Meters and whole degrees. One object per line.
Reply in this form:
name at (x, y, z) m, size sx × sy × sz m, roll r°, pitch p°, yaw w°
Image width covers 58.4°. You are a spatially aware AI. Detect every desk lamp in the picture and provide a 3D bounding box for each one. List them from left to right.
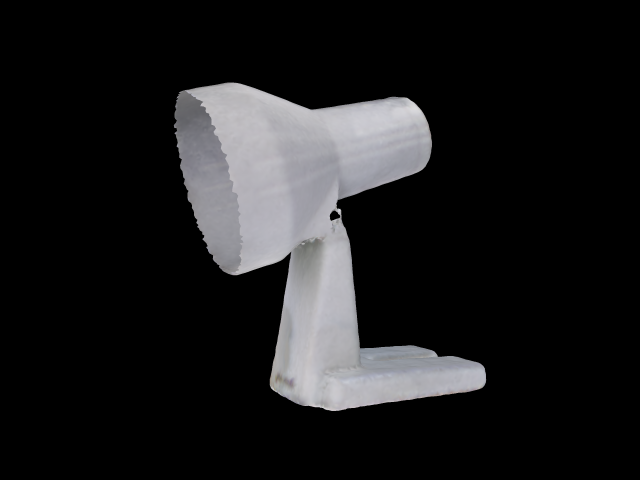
desk lamp at (0.004, 0.001, 0.400) m, size 0.204 × 0.213 × 0.117 m, roll 0°, pitch 0°, yaw -25°
